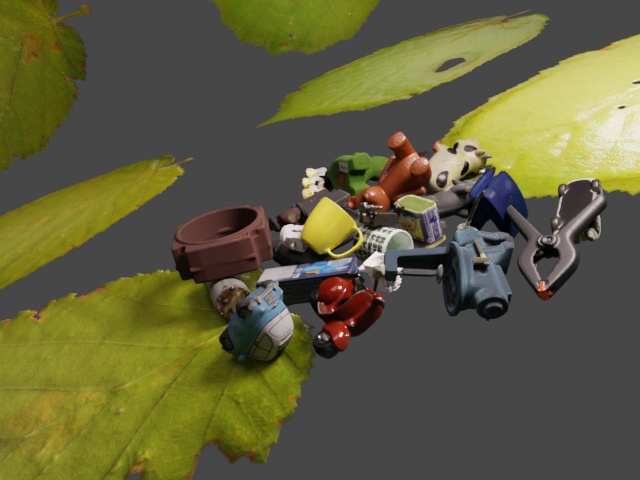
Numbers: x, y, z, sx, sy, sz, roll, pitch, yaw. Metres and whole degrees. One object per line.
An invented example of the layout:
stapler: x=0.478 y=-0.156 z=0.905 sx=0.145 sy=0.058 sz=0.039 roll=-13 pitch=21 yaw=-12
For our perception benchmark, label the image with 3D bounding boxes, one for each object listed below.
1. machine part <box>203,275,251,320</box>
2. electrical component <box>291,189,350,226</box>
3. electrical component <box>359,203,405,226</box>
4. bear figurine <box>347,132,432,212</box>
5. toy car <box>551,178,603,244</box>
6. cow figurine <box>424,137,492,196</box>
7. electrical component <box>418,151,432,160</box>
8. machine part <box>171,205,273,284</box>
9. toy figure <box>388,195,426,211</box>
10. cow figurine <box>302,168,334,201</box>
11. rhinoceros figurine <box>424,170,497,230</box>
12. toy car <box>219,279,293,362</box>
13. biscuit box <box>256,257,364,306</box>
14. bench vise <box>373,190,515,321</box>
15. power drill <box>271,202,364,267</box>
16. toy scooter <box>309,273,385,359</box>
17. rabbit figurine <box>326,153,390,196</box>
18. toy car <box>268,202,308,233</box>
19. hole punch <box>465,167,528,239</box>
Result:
machine part: x=-0.200 y=0.098 z=1.129 sx=0.079 sy=0.079 sz=0.243 roll=-27 pitch=27 yaw=-14
electrical component: x=0.011 y=-0.078 z=1.339 sx=0.134 sy=0.058 sz=0.115 roll=-30 pitch=30 yaw=-18
electrical component: x=0.121 y=-0.052 z=1.064 sx=0.102 sy=0.045 sz=0.078 roll=0 pitch=9 yaw=-20
bear figurine: x=0.144 y=-0.118 z=1.176 sx=0.196 sy=0.131 sz=0.120 roll=-36 pitch=63 yaw=8
toy car: x=0.470 y=-0.052 z=0.976 sx=0.074 sy=0.056 sz=0.202 roll=-7 pitch=32 yaw=35
cow figurine: x=0.316 y=-0.173 z=1.263 sx=0.127 sy=0.085 sz=0.195 roll=33 pitch=64 yaw=19
electrical component: x=0.259 y=-0.181 z=1.374 sx=0.075 sy=0.047 sz=0.119 roll=-9 pitch=28 yaw=21
machine part: x=-0.206 y=0.001 z=1.145 sx=0.201 sy=0.087 sz=0.201 roll=-15 pitch=24 yaw=-2
toy figure: x=0.179 y=-0.092 z=1.255 sx=0.155 sy=0.057 sz=0.064 roll=-1 pitch=70 yaw=30
cow figurine: x=0.003 y=-0.144 z=1.464 sx=0.098 sy=0.068 sz=0.167 roll=-7 pitch=30 yaw=12
rhinoceros figurine: x=0.300 y=-0.087 z=1.150 sx=0.190 sy=0.073 sz=0.112 roll=-22 pitch=16 yaw=-1
toy car: x=-0.096 y=0.149 z=0.923 sx=0.109 sy=0.103 sz=0.161 roll=-40 pitch=-13 yaw=-48
biscuit box: x=-0.019 y=0.083 z=1.048 sx=0.203 sy=0.062 sz=0.059 roll=-8 pitch=28 yaw=21
bench vise: x=0.207 y=0.038 z=0.893 sx=0.241 sy=0.128 sz=0.224 roll=0 pitch=48 yaw=0
power drill: x=-0.002 y=-0.004 z=1.183 sx=0.207 sy=0.085 sz=0.232 roll=-27 pitch=29 yaw=-22
toy scooter: x=0.049 y=0.110 z=0.909 sx=0.135 sy=0.075 sz=0.184 roll=-38 pitch=23 yaw=17
rabbit figurine: x=0.114 y=-0.173 z=1.424 sx=0.170 sy=0.121 sz=0.159 roll=-15 pitch=13 yaw=-33
toy car: x=-0.092 y=-0.042 z=1.308 sx=0.089 sy=0.053 sz=0.202 roll=-32 pitch=3 yaw=-19
hole punch: x=0.342 y=-0.065 z=1.033 sx=0.092 sy=0.115 sz=0.142 roll=15 pitch=42 yaw=37
